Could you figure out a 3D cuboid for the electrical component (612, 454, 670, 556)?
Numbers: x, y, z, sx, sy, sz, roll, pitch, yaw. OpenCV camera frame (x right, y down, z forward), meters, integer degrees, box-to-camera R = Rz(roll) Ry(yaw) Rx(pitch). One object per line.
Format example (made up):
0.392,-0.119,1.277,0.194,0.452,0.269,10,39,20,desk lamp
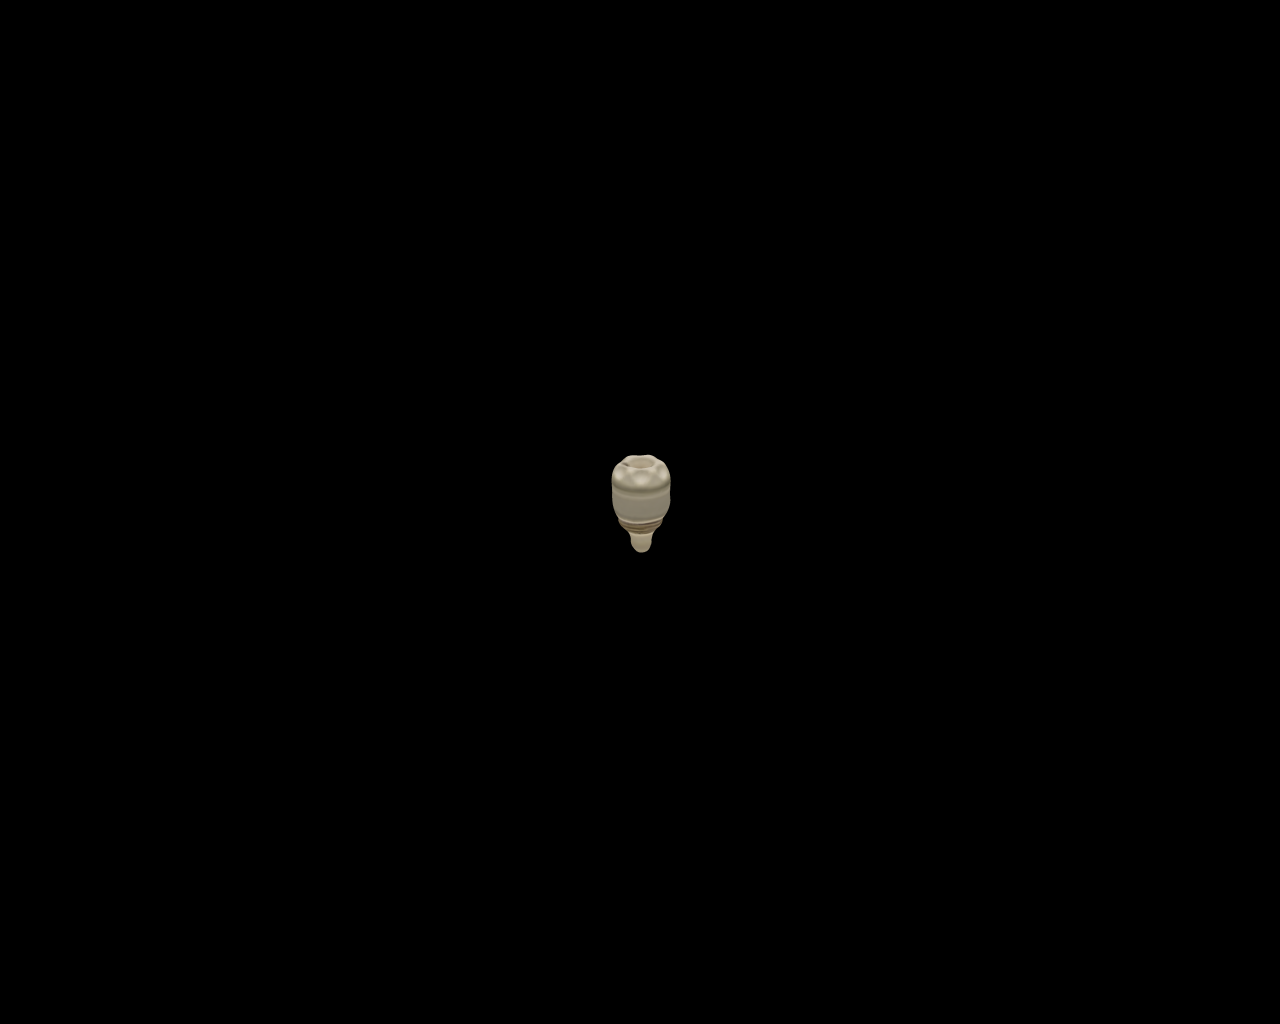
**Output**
0.001,-0.003,0.650,0.035,0.061,0.035,0,26,0,electrical component
